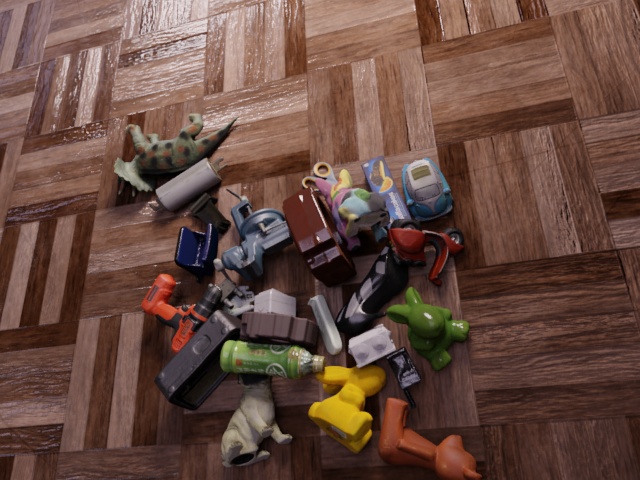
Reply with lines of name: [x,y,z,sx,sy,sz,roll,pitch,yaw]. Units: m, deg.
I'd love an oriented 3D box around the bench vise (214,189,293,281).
bench vise: [-0.177,-0.017,1.342,0.224,0.128,0.241,-35,51,6]

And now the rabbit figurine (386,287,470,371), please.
rabbit figurine: [0.224,0.167,1.104,0.121,0.170,0.159,-44,63,-5]

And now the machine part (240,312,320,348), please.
machine part: [-0.088,0.204,1.191,0.180,0.179,0.056,1,71,18]

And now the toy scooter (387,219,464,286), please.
toy scooter: [0.233,0.029,1.203,0.184,0.075,0.135,10,82,-10]

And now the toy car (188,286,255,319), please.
toy car: [-0.251,0.175,1.316,0.202,0.056,0.073,-24,62,7]

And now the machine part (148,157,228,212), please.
machine part: [-0.362,-0.150,1.483,0.243,0.079,0.079,-33,62,2]

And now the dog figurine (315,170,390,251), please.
dog figurine: [0.067,-0.093,1.255,0.108,0.191,0.219,-22,58,-11]

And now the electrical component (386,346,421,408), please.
electrical component: [0.183,0.285,1.118,0.048,0.074,0.119,-29,74,5]

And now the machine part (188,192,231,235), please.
machine part: [-0.295,-0.070,1.450,0.084,0.039,0.139,-40,60,-8]

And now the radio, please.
radio: [-0.260,0.274,1.232,0.073,0.131,0.229,37,82,29]

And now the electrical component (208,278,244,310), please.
electrical component: [-0.228,0.124,1.291,0.094,0.021,0.063,35,75,32]

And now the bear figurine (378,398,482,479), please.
bear figurine: [0.216,0.394,1.038,0.196,0.120,0.132,7,66,18]

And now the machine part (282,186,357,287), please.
machine part: [-0.003,-0.004,1.234,0.087,0.200,0.201,-26,62,8]

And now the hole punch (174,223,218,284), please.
hole punch: [-0.293,0.026,1.360,0.092,0.115,0.142,-10,63,21]

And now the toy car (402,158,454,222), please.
toy car: [0.248,-0.132,1.268,0.109,0.102,0.162,-16,65,9]

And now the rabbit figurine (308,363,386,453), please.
rabbit figurine: [0.067,0.331,1.133,0.163,0.121,0.173,23,62,34]

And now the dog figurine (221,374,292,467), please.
dog figurine: [-0.165,0.379,1.188,0.172,0.121,0.191,-28,48,0]

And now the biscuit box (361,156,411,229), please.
biscuit box: [0.164,-0.105,1.305,0.063,0.059,0.203,-23,63,7]

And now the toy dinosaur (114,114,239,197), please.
toy dinosaur: [-0.421,-0.240,1.525,0.405,0.131,0.192,-12,76,8]

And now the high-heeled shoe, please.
high-heeled shoe: [0.117,0.105,1.241,0.145,0.086,0.249,-19,39,43]
